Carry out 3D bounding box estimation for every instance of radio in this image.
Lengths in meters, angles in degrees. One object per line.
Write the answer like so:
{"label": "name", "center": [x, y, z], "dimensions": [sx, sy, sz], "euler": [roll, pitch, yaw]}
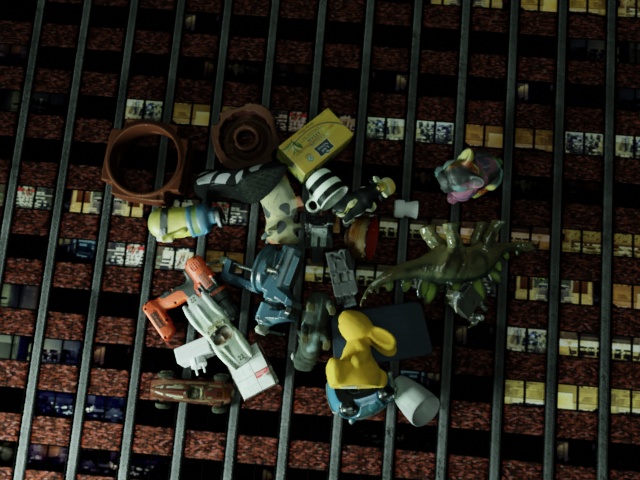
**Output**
{"label": "radio", "center": [0.139, 0.222, 1.272], "dimensions": [0.230, 0.073, 0.131], "euler": [-9, 82, -1]}

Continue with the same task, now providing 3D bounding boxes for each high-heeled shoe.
{"label": "high-heeled shoe", "center": [-0.193, -0.155, 1.292], "dimensions": [0.249, 0.086, 0.145], "euler": [-23, 45, 10]}

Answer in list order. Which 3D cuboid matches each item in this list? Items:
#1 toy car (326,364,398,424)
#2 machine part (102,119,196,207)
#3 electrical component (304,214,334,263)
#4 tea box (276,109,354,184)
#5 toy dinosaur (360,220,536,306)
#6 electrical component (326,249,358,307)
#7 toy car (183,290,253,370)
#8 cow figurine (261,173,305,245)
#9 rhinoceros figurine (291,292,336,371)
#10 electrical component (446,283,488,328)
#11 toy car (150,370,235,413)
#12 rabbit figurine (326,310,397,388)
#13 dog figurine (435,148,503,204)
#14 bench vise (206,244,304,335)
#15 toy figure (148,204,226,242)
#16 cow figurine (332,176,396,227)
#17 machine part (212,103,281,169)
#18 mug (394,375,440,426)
{"label": "toy car", "center": [0.100, 0.360, 1.241], "dimensions": [0.162, 0.102, 0.109], "euler": [-17, 41, -2]}
{"label": "machine part", "center": [-0.422, -0.190, 1.328], "dimensions": [0.202, 0.087, 0.201], "euler": [9, 84, 4]}
{"label": "electrical component", "center": [-0.003, -0.004, 1.308], "dimensions": [0.075, 0.048, 0.119], "euler": [-2, 125, -1]}
{"label": "tea box", "center": [-0.013, -0.229, 1.315], "dimensions": [0.098, 0.068, 0.169], "euler": [45, 71, 5]}
{"label": "toy dinosaur", "center": [0.302, 0.056, 1.244], "dimensions": [0.471, 0.105, 0.198], "euler": [-6, 86, -16]}
{"label": "electrical component", "center": [0.055, 0.092, 1.267], "dimensions": [0.058, 0.115, 0.134], "euler": [-13, 83, 4]}
{"label": "toy car", "center": [-0.235, 0.208, 1.245], "dimensions": [0.073, 0.056, 0.201], "euler": [-39, 93, -4]}
{"label": "cow figurine", "center": [-0.103, -0.074, 1.307], "dimensions": [0.127, 0.085, 0.195], "euler": [-26, 80, 0]}
{"label": "rhinoceros figurine", "center": [-0.021, 0.215, 1.253], "dimensions": [0.073, 0.112, 0.190], "euler": [10, 95, -18]}
{"label": "electrical component", "center": [0.326, 0.143, 1.185], "dimensions": [0.078, 0.045, 0.102], "euler": [-42, 108, -12]}
{"label": "toy car", "center": [-0.304, 0.358, 1.274], "dimensions": [0.202, 0.053, 0.089], "euler": [4, 86, 1]}
{"label": "rabbit figurine", "center": [0.087, 0.235, 1.179], "dimensions": [0.162, 0.121, 0.173], "euler": [-7, 65, 8]}
{"label": "dog figurine", "center": [0.355, -0.156, 1.241], "dimensions": [0.192, 0.219, 0.108], "euler": [-19, 86, 0]}
{"label": "bench vise", "center": [-0.146, 0.102, 1.275], "dimensions": [0.241, 0.129, 0.223], "euler": [17, 93, 24]}
{"label": "toy figure", "center": [-0.326, -0.047, 1.311], "dimensions": [0.180, 0.082, 0.089], "euler": [-14, 85, 2]}
{"label": "cow figurine", "center": [0.109, -0.103, 1.299], "dimensions": [0.167, 0.098, 0.068], "euler": [-35, 81, 0]}
{"label": "machine part", "center": [-0.183, -0.251, 1.345], "dimensions": [0.179, 0.056, 0.179], "euler": [0, 84, 1]}
{"label": "mug", "center": [0.218, 0.366, 1.242], "dimensions": [0.081, 0.109, 0.107], "euler": [-50, 41, 0]}
